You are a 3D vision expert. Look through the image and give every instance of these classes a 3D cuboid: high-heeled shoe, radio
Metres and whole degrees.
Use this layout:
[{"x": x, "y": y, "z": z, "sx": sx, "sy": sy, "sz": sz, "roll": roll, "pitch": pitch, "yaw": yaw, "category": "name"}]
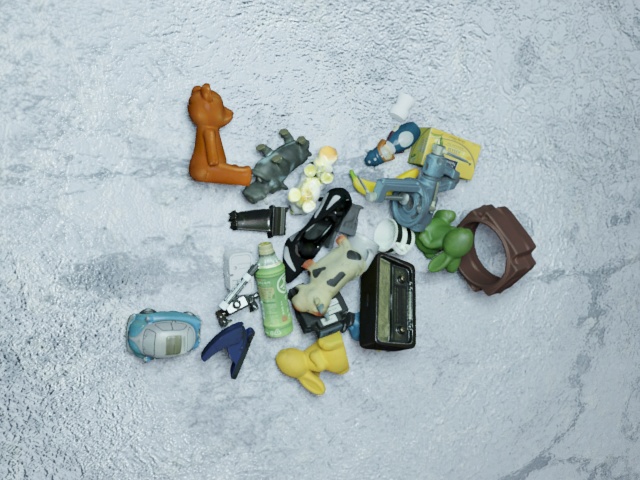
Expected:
[{"x": -0.003, "y": -0.004, "z": 1.222, "sx": 0.086, "sy": 0.145, "sz": 0.248, "roll": 20, "pitch": 90, "yaw": -30, "category": "high-heeled shoe"}, {"x": 0.169, "y": 0.157, "z": 1.327, "sx": 0.131, "sy": 0.073, "sz": 0.229, "roll": 17, "pitch": 66, "yaw": -29, "category": "radio"}]

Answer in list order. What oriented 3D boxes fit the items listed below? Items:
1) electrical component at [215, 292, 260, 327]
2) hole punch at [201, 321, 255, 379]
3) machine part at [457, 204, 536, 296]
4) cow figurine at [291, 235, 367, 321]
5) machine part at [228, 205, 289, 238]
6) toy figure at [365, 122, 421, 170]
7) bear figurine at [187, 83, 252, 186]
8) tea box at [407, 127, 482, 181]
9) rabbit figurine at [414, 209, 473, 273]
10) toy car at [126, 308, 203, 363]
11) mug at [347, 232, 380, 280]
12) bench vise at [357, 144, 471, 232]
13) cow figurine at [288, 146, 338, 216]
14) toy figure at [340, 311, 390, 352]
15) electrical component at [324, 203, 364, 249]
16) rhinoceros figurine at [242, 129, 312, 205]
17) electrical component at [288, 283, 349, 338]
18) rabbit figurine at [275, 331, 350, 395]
[{"x": -0.185, "y": 0.156, "z": 1.220, "sx": 0.102, "sy": 0.078, "sz": 0.045, "roll": -25, "pitch": 87, "yaw": -24, "category": "electrical component"}, {"x": -0.204, "y": 0.233, "z": 1.196, "sx": 0.092, "sy": 0.142, "sz": 0.115, "roll": 27, "pitch": 83, "yaw": -6, "category": "hole punch"}, {"x": 0.437, "y": 0.027, "z": 1.386, "sx": 0.087, "sy": 0.201, "sz": 0.201, "roll": -14, "pitch": 62, "yaw": -29, "category": "machine part"}, {"x": 0.019, "y": 0.094, "z": 1.220, "sx": 0.195, "sy": 0.127, "sz": 0.085, "roll": -38, "pitch": 149, "yaw": -5, "category": "cow figurine"}, {"x": -0.138, "y": -0.043, "z": 1.212, "sx": 0.139, "sy": 0.039, "sz": 0.084, "roll": 2, "pitch": 106, "yaw": -27, "category": "machine part"}, {"x": 0.175, "y": -0.230, "z": 1.308, "sx": 0.154, "sy": 0.057, "sz": 0.064, "roll": -37, "pitch": 81, "yaw": -12, "category": "toy figure"}, {"x": -0.209, "y": -0.213, "z": 1.099, "sx": 0.132, "sy": 0.120, "sz": 0.195, "roll": 3, "pitch": 95, "yaw": -29, "category": "bear figurine"}, {"x": 0.318, "y": -0.219, "z": 1.369, "sx": 0.169, "sy": 0.068, "sz": 0.098, "roll": 10, "pitch": 96, "yaw": -28, "category": "tea box"}, {"x": 0.312, "y": 0.005, "z": 1.359, "sx": 0.121, "sy": 0.170, "sz": 0.159, "roll": 3, "pitch": 99, "yaw": -25, "category": "rabbit figurine"}, {"x": -0.326, "y": 0.210, "z": 1.143, "sx": 0.161, "sy": 0.103, "sz": 0.109, "roll": 4, "pitch": 101, "yaw": -24, "category": "toy car"}, {"x": 0.092, "y": 0.047, "z": 1.306, "sx": 0.081, "sy": 0.110, "sz": 0.107, "roll": 20, "pitch": 105, "yaw": -31, "category": "mug"}, {"x": 0.214, "y": -0.120, "z": 1.258, "sx": 0.240, "sy": 0.129, "sz": 0.223, "roll": -2, "pitch": 129, "yaw": -32, "category": "bench vise"}, {"x": -0.014, "y": -0.132, "z": 1.225, "sx": 0.068, "sy": 0.098, "sz": 0.167, "roll": 32, "pitch": 75, "yaw": -3, "category": "cow figurine"}, {"x": 0.139, "y": 0.228, "z": 1.378, "sx": 0.180, "sy": 0.082, "sz": 0.089, "roll": 26, "pitch": 70, "yaw": -22, "category": "toy figure"}, {"x": 0.053, "y": -0.034, "z": 1.282, "sx": 0.048, "sy": 0.075, "sz": 0.119, "roll": 15, "pitch": 91, "yaw": -27, "category": "electrical component"}, {"x": -0.097, "y": -0.158, "z": 1.175, "sx": 0.190, "sy": 0.073, "sz": 0.112, "roll": -48, "pitch": 151, "yaw": -25, "category": "rhinoceros figurine"}, {"x": -0.001, "y": 0.160, "z": 1.271, "sx": 0.115, "sy": 0.134, "sz": 0.058, "roll": -17, "pitch": 152, "yaw": -18, "category": "electrical component"}, {"x": -0.020, "y": 0.290, "z": 1.316, "sx": 0.173, "sy": 0.122, "sz": 0.162, "roll": -13, "pitch": 117, "yaw": -8, "category": "rabbit figurine"}]
